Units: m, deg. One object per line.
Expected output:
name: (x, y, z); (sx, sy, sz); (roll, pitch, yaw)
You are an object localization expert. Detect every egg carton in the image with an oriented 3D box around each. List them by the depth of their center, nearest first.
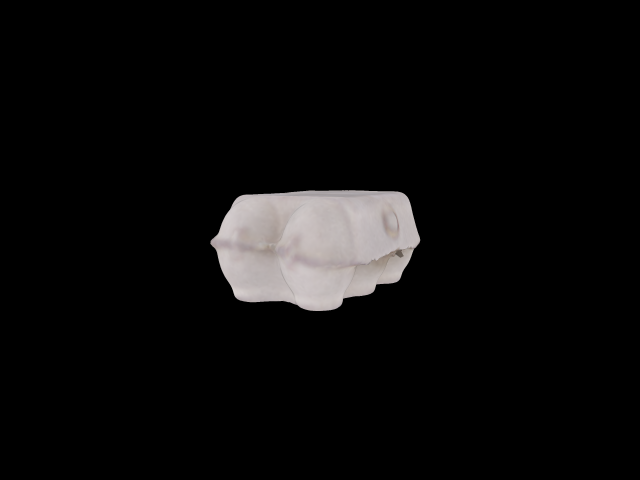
egg carton: (0.004, 0.001, 0.400); (0.107, 0.069, 0.151); (4, 8, 28)
